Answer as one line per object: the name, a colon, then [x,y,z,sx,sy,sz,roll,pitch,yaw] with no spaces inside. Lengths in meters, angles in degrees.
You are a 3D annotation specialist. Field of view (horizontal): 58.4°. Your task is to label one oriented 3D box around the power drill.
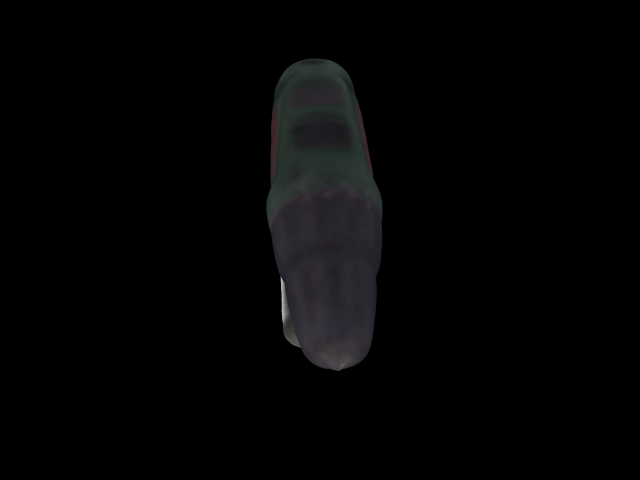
power drill: [0.004,0.001,0.400,0.075,0.208,0.229,-4,62,-2]
